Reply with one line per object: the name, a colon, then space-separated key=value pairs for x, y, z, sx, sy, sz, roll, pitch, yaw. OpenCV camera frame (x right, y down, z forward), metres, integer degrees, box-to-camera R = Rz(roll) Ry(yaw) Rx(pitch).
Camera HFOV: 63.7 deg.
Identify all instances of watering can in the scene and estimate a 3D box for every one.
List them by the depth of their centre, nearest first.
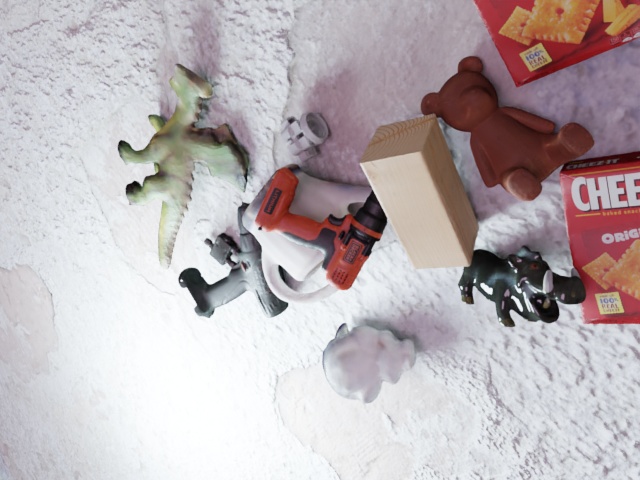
watering can: x=0.003 y=-0.044 z=0.880 sx=0.225 sy=0.105 sz=0.343 roll=44 pitch=112 yaw=8

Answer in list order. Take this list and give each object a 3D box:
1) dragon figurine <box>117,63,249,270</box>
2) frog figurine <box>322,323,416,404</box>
dragon figurine: x=-0.251 y=-0.131 z=1.007 sx=0.242 sy=0.124 sz=0.404 roll=1 pitch=109 yaw=24
frog figurine: x=0.087 y=0.220 z=0.908 sx=0.159 sy=0.123 sz=0.137 roll=1 pitch=90 yaw=44
